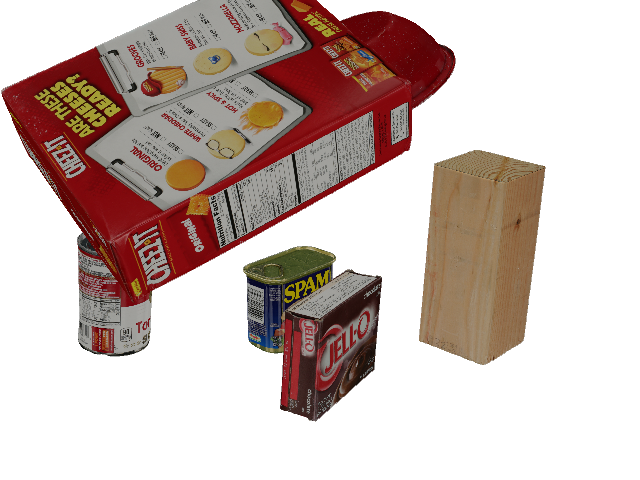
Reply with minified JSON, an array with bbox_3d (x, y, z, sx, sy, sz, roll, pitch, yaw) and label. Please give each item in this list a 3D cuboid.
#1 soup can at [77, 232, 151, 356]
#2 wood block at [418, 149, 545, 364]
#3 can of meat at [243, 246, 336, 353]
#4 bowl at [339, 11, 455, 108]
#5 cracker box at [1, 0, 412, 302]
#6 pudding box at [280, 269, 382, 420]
[{"bbox_3d":[-0.187,0.046,0.971,0.068,0.102,0.068,5,21,-2],"label":"soup can"},{"bbox_3d":[0.175,0.017,1.163,0.090,0.206,0.090,19,25,36],"label":"wood block"},{"bbox_3d":[-0.032,0.062,1.119,0.058,0.084,0.101,18,26,39],"label":"can of meat"},{"bbox_3d":[0.028,-0.147,0.898,0.162,0.055,0.162,-21,27,11],"label":"bowl"},{"bbox_3d":[-0.072,-0.077,0.697,0.213,0.072,0.164,-30,53,-17],"label":"cracker box"},{"bbox_3d":[0.010,0.083,0.881,0.039,0.090,0.113,14,23,23],"label":"pudding box"}]
